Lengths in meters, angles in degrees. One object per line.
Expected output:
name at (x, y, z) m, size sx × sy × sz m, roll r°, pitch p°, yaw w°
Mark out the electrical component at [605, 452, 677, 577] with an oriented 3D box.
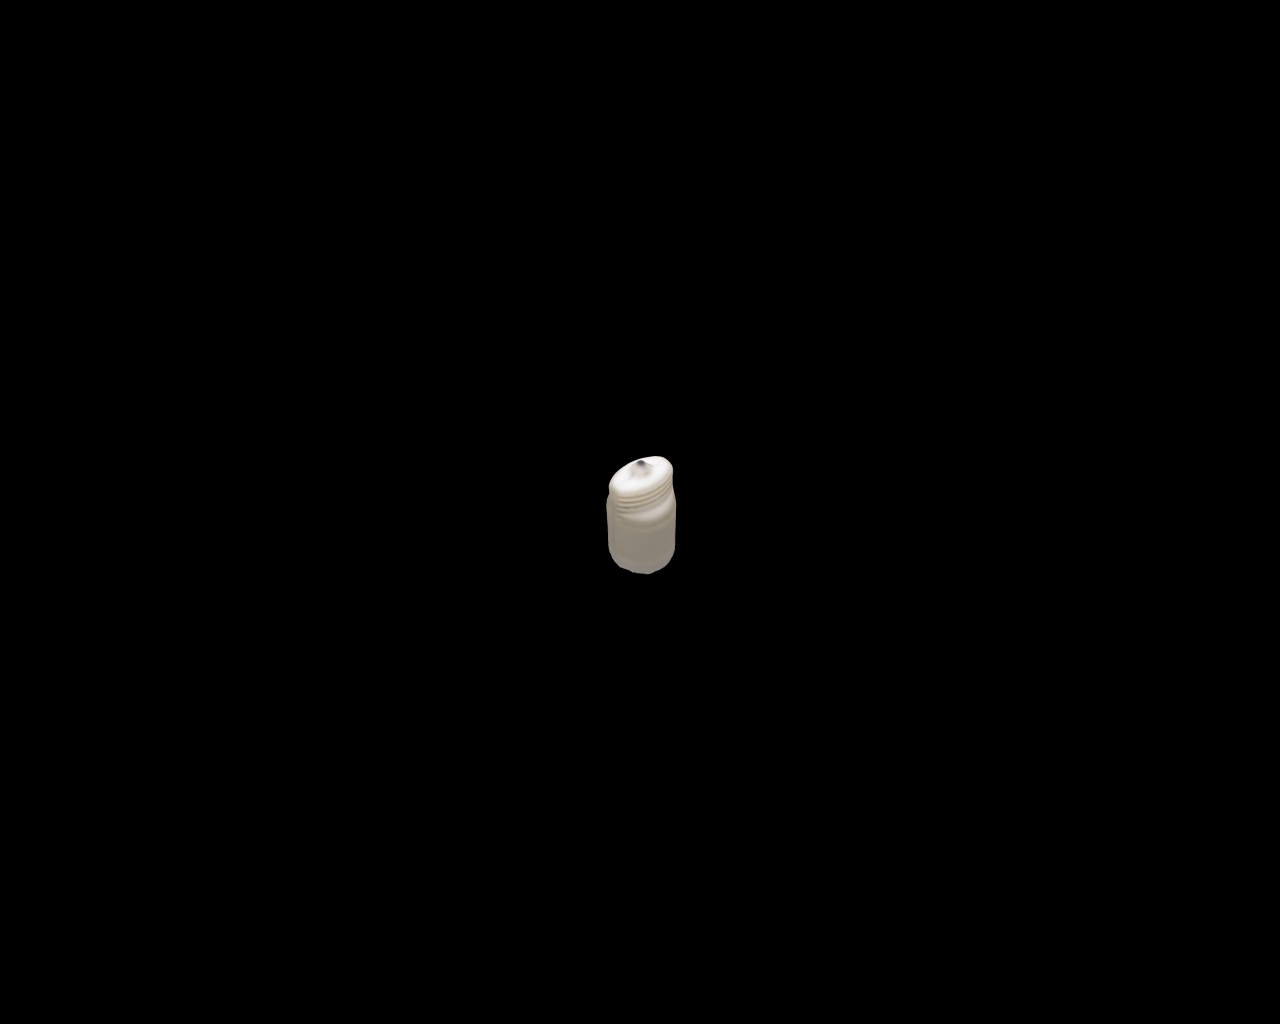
electrical component at (0.001, -0.003, 0.650) m, size 0.043 × 0.043 × 0.080 m, roll 0°, pitch -42°, yaw 0°
